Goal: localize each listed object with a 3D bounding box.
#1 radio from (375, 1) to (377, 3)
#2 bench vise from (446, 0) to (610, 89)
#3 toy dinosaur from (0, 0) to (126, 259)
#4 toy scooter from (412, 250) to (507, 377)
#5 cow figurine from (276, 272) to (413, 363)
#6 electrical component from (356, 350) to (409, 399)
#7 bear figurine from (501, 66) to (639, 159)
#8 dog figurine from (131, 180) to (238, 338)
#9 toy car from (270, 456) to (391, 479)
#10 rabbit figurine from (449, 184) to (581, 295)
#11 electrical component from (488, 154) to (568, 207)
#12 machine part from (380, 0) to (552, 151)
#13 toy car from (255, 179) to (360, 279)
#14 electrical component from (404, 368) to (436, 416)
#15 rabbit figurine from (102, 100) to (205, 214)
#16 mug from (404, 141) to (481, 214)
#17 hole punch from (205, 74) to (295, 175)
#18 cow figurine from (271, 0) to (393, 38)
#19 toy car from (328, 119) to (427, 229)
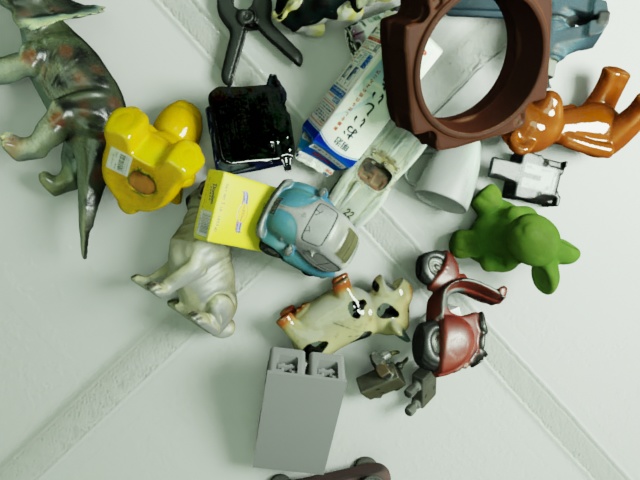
[{"bbox_3d":[0.067,-0.474,0.764,0.131,0.073,0.229,-31,97,-3],"label":"radio"},{"bbox_3d":[0.281,-0.342,0.771,0.241,0.129,0.223,9,103,15],"label":"bench vise"},{"bbox_3d":[-0.339,-0.193,0.730,0.192,0.131,0.404,-27,101,-2],"label":"toy dinosaur"},{"bbox_3d":[0.204,0.106,0.768,0.135,0.075,0.184,8,71,-7],"label":"toy scooter"},{"bbox_3d":[0.049,0.115,0.790,0.195,0.085,0.127,-30,97,1],"label":"cow figurine"},{"bbox_3d":[0.095,0.199,0.796,0.078,0.102,0.045,-27,56,15],"label":"electrical component"},{"bbox_3d":[0.353,-0.181,0.769,0.196,0.120,0.131,6,132,-18],"label":"bear figurine"},{"bbox_3d":[-0.147,0.025,0.770,0.190,0.121,0.172,-54,130,-17],"label":"dog figurine"},{"bbox_3d":[0.007,0.372,0.798,0.202,0.089,0.053,-11,90,-5],"label":"toy car"},{"bbox_3d":[0.281,0.009,0.759,0.159,0.170,0.121,37,90,-5],"label":"rabbit figurine"},{"bbox_3d":[0.307,-0.095,0.817,0.119,0.048,0.074,9,92,-5],"label":"electrical component"},{"bbox_3d":[0.186,-0.228,0.681,0.201,0.087,0.200,-16,121,-9],"label":"machine part"},{"bbox_3d":[-0.001,-0.002,0.724,0.161,0.103,0.109,43,72,-41],"label":"toy car"},{"bbox_3d":[0.159,0.222,0.819,0.094,0.021,0.063,-31,126,-41],"label":"electrical component"},{"bbox_3d":[-0.208,-0.116,0.732,0.122,0.173,0.162,19,136,-5],"label":"rabbit figurine"},{"bbox_3d":[0.187,-0.105,0.799,0.110,0.080,0.107,22,82,31],"label":"mug"},{"bbox_3d":[-0.103,-0.153,0.767,0.116,0.092,0.142,-8,84,-23],"label":"hole punch"},{"bbox_3d":[0.018,-0.328,0.720,0.167,0.098,0.068,-8,99,35],"label":"cow figurine"},{"bbox_3d":[0.086,-0.107,0.787,0.073,0.056,0.201,36,97,-6],"label":"toy car"}]
